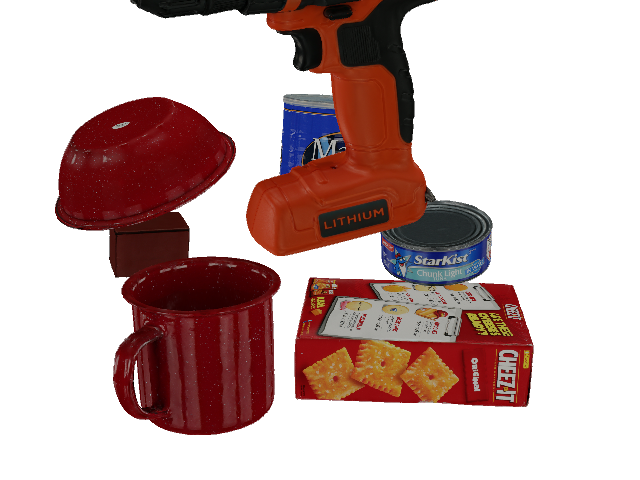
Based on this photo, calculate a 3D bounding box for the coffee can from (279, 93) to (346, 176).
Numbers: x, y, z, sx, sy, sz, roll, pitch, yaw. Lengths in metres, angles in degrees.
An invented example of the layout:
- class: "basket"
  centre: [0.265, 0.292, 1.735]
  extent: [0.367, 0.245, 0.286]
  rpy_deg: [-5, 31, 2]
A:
- class: "coffee can"
  centre: [0.007, -0.083, 1.148]
  extent: [0.103, 0.140, 0.103]
  rpy_deg: [4, 12, -1]

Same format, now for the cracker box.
- class: "cracker box"
  centre: [0.087, 0.097, 1.034]
  extent: [0.213, 0.072, 0.164]
  rpy_deg: [2, 18, 3]

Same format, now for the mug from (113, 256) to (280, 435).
- class: "mug"
  centre: [-0.076, 0.066, 0.628]
  extent: [0.093, 0.081, 0.117]
  rpy_deg: [11, 22, 31]

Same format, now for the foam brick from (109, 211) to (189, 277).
- class: "foam brick"
  centre: [-0.181, 0.003, 1.125]
  extent: [0.078, 0.051, 0.053]
  rpy_deg: [-3, 23, -17]

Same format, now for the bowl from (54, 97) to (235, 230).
- class: "bowl"
  centre: [-0.155, -0.074, 0.888]
  extent: [0.162, 0.055, 0.162]
  rpy_deg: [-15, 30, 8]

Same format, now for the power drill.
- class: "power drill"
  centre: [-0.007, -0.086, 0.569]
  extent: [0.184, 0.188, 0.057]
  rpy_deg: [-13, 36, -17]

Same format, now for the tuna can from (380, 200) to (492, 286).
- class: "tuna can"
  centre: [0.089, 0.002, 0.822]
  extent: [0.086, 0.034, 0.086]
  rpy_deg: [-3, 26, 1]
